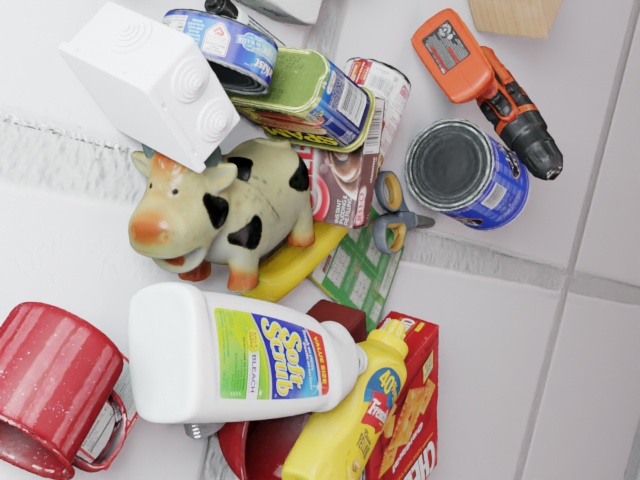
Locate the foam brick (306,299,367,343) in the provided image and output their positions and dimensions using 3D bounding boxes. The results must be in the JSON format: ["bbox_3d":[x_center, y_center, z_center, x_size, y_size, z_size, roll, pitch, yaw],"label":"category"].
[{"bbox_3d":[0.012,0.107,1.052,0.051,0.053,0.078,-42,138,-46],"label":"foam brick"}]

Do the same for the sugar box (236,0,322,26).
[{"bbox_3d":[-0.018,-0.264,0.831,0.093,0.048,0.176,8,94,-61],"label":"sugar box"}]

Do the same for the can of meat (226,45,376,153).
[{"bbox_3d":[-0.020,-0.114,0.842,0.083,0.102,0.057,30,75,-58],"label":"can of meat"}]

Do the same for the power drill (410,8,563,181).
[{"bbox_3d":[0.180,-0.155,1.133,0.057,0.184,0.187,-38,152,16],"label":"power drill"}]

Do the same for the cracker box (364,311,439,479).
[{"bbox_3d":[0.071,0.213,1.187,0.164,0.072,0.214,-43,138,-45],"label":"cracker box"}]

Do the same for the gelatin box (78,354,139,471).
[{"bbox_3d":[-0.164,0.112,0.761,0.073,0.030,0.089,-62,146,-23],"label":"gelatin box"}]

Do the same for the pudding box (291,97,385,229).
[{"bbox_3d":[0.004,-0.073,0.913,0.039,0.090,0.113,-8,109,-61],"label":"pudding box"}]

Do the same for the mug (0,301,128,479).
[{"bbox_3d":[-0.168,0.100,0.675,0.117,0.093,0.081,43,56,-26],"label":"mug"}]

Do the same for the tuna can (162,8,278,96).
[{"bbox_3d":[-0.073,-0.132,0.752,0.086,0.086,0.034,25,80,-61],"label":"tuna can"}]

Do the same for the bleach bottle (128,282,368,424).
[{"bbox_3d":[-0.041,0.089,0.844,0.250,0.068,0.102,7,78,-55],"label":"bleach bottle"}]

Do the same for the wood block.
[{"bbox_3d":[0.204,-0.326,1.156,0.090,0.090,0.206,-62,148,-23],"label":"wood block"}]

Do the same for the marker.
[{"bbox_3d":[-0.055,-0.164,0.840,0.121,0.020,0.020,27,79,-61],"label":"marker"}]

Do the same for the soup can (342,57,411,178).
[{"bbox_3d":[0.036,-0.108,0.978,0.068,0.069,0.102,44,64,-58],"label":"soup can"}]

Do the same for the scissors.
[{"bbox_3d":[0.093,-0.039,1.165,0.201,0.016,0.096,-35,119,-65],"label":"scissors"}]

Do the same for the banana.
[{"bbox_3d":[-0.018,0.013,0.950,0.070,0.037,0.197,-46,177,38],"label":"banana"}]

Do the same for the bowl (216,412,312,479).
[{"bbox_3d":[-0.046,0.153,0.964,0.161,0.055,0.162,-34,131,-51],"label":"bowl"}]

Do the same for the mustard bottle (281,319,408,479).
[{"bbox_3d":[0.033,0.155,0.988,0.191,0.058,0.096,-60,148,-28],"label":"mustard bottle"}]

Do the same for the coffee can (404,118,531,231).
[{"bbox_3d":[0.168,-0.070,1.195,0.140,0.103,0.103,18,87,-61],"label":"coffee can"}]
